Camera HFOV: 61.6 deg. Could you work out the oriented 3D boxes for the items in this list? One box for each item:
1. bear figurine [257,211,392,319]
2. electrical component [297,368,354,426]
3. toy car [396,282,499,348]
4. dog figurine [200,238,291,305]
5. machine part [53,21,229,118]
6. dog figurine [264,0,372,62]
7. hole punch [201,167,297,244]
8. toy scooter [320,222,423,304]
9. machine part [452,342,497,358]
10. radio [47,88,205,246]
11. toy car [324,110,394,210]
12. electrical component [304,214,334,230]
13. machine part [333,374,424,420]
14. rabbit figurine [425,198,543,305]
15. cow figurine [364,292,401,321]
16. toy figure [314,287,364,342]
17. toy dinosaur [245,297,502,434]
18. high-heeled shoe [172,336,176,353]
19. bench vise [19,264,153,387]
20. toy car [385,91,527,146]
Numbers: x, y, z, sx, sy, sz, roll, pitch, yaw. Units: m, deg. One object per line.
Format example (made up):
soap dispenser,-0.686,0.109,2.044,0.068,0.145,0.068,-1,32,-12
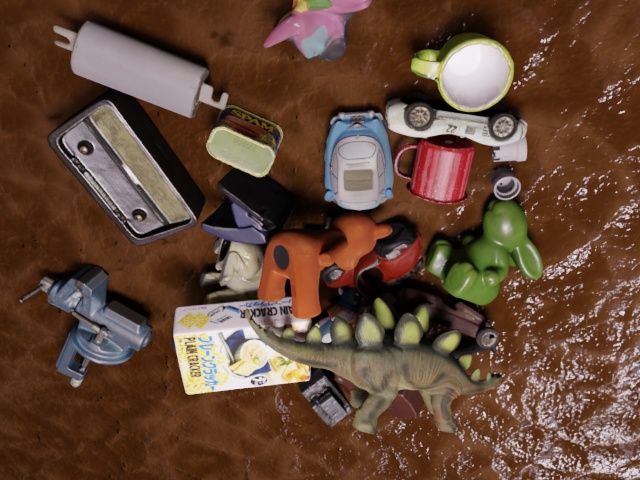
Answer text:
bear figurine,0.011,0.026,0.817,0.120,0.196,0.131,18,111,42
electrical component,0.004,0.289,1.035,0.058,0.134,0.114,-39,119,-2
toy car,0.228,0.129,0.947,0.202,0.089,0.053,21,103,-11
dog figurine,-0.093,0.067,0.933,0.190,0.121,0.172,17,127,-25
machine part,-0.246,-0.234,0.746,0.243,0.079,0.079,19,122,-11
dog figurine,0.004,-0.330,0.655,0.219,0.108,0.191,-32,117,24
hole punch,-0.110,-0.044,0.834,0.116,0.142,0.092,35,117,-3
toy scooter,0.102,0.053,0.915,0.184,0.075,0.135,-26,123,17
machine part,0.266,0.213,1.019,0.139,0.039,0.084,-17,157,5
radio,-0.294,-0.106,0.832,0.131,0.073,0.229,-22,119,16
toy car,0.060,-0.105,0.799,0.109,0.103,0.161,-1,125,2
electrical component,-0.002,-0.003,0.915,0.063,0.021,0.093,6,123,0
machine part,0.114,0.276,1.019,0.179,0.056,0.179,23,151,14
rabbit figurine,0.282,0.019,0.863,0.159,0.121,0.170,24,106,-17
cow figurine,0.147,0.185,0.985,0.068,0.098,0.167,-30,118,14
toy figure,0.034,0.150,0.994,0.064,0.058,0.154,0,132,-45
toy dinosaur,0.102,0.195,0.858,0.471,0.105,0.198,8,100,-19
high-heeled shoe,-0.159,0.210,1.032,0.249,0.086,0.145,19,129,-8
bench vise,-0.437,0.173,0.994,0.223,0.129,0.240,26,113,-15
toy car,0.193,-0.171,0.765,0.202,0.073,0.056,7,120,-1
